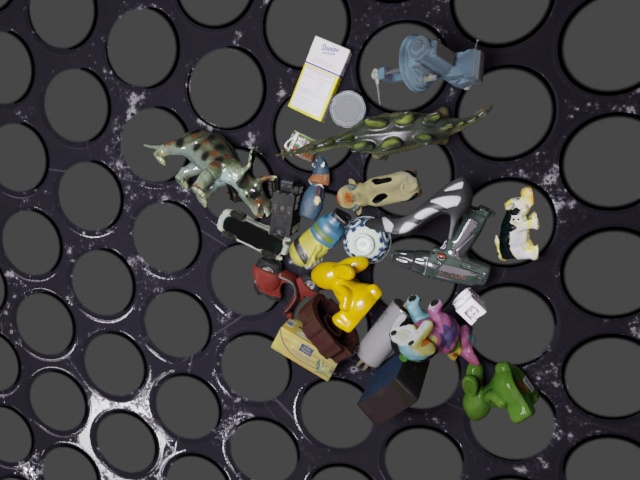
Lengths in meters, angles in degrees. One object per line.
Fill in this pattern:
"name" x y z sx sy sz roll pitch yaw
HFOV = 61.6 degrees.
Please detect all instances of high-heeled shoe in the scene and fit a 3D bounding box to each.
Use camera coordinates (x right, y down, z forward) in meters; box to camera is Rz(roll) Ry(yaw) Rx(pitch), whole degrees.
"high-heeled shoe" 0.216 -0.078 1.211 0.249 0.086 0.145 8 90 30

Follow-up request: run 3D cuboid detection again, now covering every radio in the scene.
"radio" 0.177 0.335 1.267 0.131 0.229 0.073 -43 84 21

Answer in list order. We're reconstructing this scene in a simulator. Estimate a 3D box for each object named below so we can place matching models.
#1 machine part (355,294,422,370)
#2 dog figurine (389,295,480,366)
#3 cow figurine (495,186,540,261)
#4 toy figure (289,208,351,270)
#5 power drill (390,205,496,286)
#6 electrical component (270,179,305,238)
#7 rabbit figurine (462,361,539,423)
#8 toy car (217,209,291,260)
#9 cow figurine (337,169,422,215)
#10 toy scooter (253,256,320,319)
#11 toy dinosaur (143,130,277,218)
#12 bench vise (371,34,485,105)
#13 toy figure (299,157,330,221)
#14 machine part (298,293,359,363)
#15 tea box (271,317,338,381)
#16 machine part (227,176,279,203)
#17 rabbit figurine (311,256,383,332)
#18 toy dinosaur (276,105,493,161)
"machine part" 0.165 0.230 1.328 0.079 0.079 0.243 37 108 5
"dog figurine" 0.277 0.240 1.246 0.219 0.191 0.109 48 152 -24
"cow figurine" 0.445 -0.036 1.217 0.098 0.068 0.167 -3 98 21
"toy figure" -0.001 -0.005 1.327 0.089 0.082 0.180 48 116 21
"power drill" 0.300 -0.001 1.252 0.232 0.086 0.207 21 100 10
"electrical component" -0.079 -0.082 1.314 0.058 0.115 0.134 10 101 8
"rabbit figurine" 0.403 0.370 1.277 0.170 0.121 0.159 -39 91 32
"toy car" -0.169 -0.015 1.381 0.202 0.056 0.073 25 100 7
"cow figurine" 0.135 -0.111 1.248 0.195 0.127 0.085 -10 95 13
"toy scooter" -0.097 0.128 1.380 0.184 0.075 0.135 21 106 5
"toy dinosaur" -0.277 -0.203 1.336 0.192 0.131 0.405 -42 63 -13
"bench vise" 0.226 -0.374 1.173 0.241 0.223 0.128 3 97 44
"toy figure" -0.010 -0.125 1.312 0.064 0.057 0.154 17 88 35
"machine part" 0.021 0.215 1.316 0.056 0.179 0.179 -39 89 19
"tea box" -0.028 0.276 1.376 0.170 0.098 0.068 30 106 9
"machine part" -0.169 -0.121 1.370 0.139 0.039 0.084 -1 105 13
"rabbit figurine" 0.055 0.113 1.294 0.173 0.122 0.162 39 131 14
"toy dinosaur" 0.143 -0.233 1.188 0.472 0.198 0.105 -12 94 14
